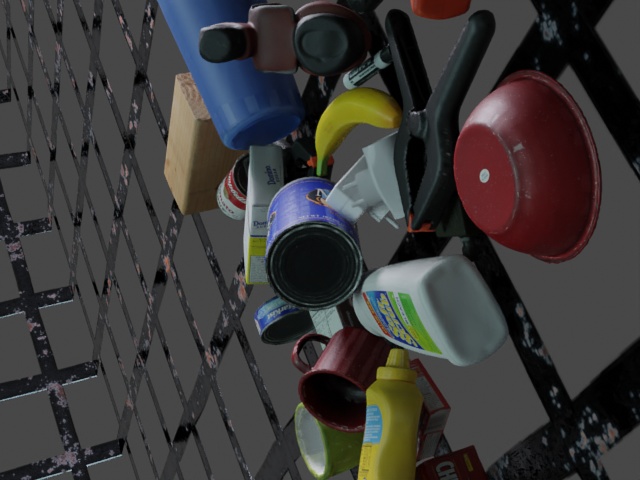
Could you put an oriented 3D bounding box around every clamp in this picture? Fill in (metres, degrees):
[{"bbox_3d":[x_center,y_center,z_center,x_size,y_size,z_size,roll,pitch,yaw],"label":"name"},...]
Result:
[{"bbox_3d":[-0.024,-0.088,1.297,0.120,0.039,0.172,68,158,10],"label":"clamp"},{"bbox_3d":[0.096,-0.113,0.975,0.165,0.036,0.210,-141,53,-60],"label":"clamp"}]

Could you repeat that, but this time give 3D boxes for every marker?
[{"bbox_3d":[0.055,-0.177,1.084,0.121,0.020,0.020,159,97,-68],"label":"marker"}]

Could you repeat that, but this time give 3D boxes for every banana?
[{"bbox_3d":[0.038,-0.126,1.130,0.198,0.037,0.069,-29,77,65],"label":"banana"}]

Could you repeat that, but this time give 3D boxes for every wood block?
[{"bbox_3d":[-0.159,-0.139,1.520,0.206,0.090,0.090,108,142,-51],"label":"wood block"}]

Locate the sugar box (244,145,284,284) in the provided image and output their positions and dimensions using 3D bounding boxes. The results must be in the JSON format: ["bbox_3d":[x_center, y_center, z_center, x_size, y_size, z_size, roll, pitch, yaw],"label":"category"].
[{"bbox_3d":[-0.069,-0.028,1.325,0.176,0.048,0.093,104,165,-56],"label":"sugar box"}]

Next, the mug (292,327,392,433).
[{"bbox_3d":[0.024,0.144,1.168,0.117,0.081,0.093,30,135,4],"label":"mug"}]

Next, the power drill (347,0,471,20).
[{"bbox_3d":[0.072,-0.261,0.930,0.188,0.057,0.184,-124,32,-50],"label":"power drill"}]

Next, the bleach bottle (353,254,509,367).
[{"bbox_3d":[0.092,0.072,1.074,0.102,0.068,0.251,61,163,-4],"label":"bleach bottle"}]

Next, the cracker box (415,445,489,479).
[{"bbox_3d":[0.126,0.332,1.125,0.164,0.072,0.214,68,155,22],"label":"cracker box"}]

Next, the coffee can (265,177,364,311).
[{"bbox_3d":[-0.008,0.001,1.160,0.140,0.103,0.103,-93,0,-68],"label":"coffee can"}]

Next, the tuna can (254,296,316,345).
[{"bbox_3d":[-0.041,0.100,1.376,0.086,0.086,0.034,112,142,-55],"label":"tuna can"}]

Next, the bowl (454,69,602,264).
[{"bbox_3d":[0.156,-0.054,0.866,0.162,0.055,0.162,-13,90,67],"label":"bowl"}]

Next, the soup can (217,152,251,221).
[{"bbox_3d":[-0.096,-0.071,1.438,0.102,0.068,0.068,141,114,-66],"label":"soup can"}]

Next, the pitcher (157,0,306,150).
[{"bbox_3d":[-0.111,-0.233,1.314,0.149,0.145,0.243,12,-127,-67],"label":"pitcher"}]

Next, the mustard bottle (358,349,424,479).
[{"bbox_3d":[0.069,0.204,1.067,0.096,0.058,0.191,122,155,-76],"label":"mustard bottle"}]

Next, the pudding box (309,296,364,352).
[{"bbox_3d":[0.030,0.113,1.278,0.090,0.039,0.113,126,129,-62],"label":"pudding box"}]

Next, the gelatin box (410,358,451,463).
[{"bbox_3d":[0.103,0.185,1.152,0.089,0.030,0.073,100,149,-43],"label":"gelatin box"}]
